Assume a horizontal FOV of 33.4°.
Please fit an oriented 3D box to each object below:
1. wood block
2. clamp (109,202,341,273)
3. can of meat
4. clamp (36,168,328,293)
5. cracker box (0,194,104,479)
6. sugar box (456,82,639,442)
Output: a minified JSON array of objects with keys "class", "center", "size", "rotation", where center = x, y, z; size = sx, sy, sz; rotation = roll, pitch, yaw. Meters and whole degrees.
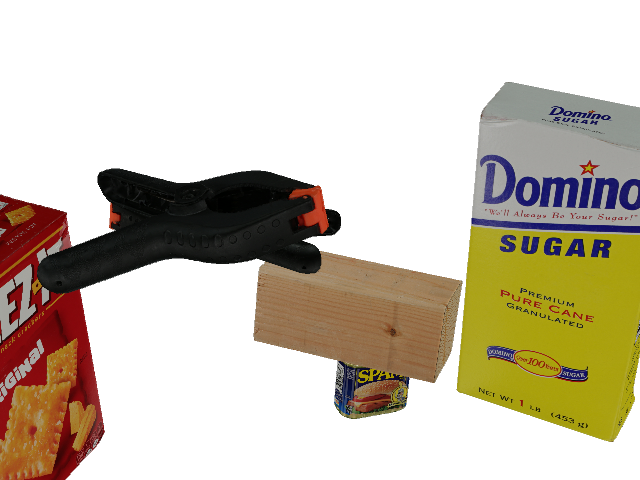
[{"class":"wood block","center":[0.040,0.077,1.168],"size":[0.206,0.091,0.090],"rotation":[12,22,16]},{"class":"clamp","center":[-0.085,-0.009,0.939],"size":[0.210,0.036,0.164],"rotation":[5,13,-1]},{"class":"can of meat","center":[0.069,0.182,1.409],"size":[0.102,0.084,0.057],"rotation":[-6,25,-22]},{"class":"clamp","center":[-0.084,-0.007,0.643],"size":[0.172,0.039,0.120],"rotation":[-1,40,23]},{"class":"cracker box","center":[-0.233,0.101,0.755],"size":[0.072,0.214,0.164],"rotation":[12,35,21]},{"class":"sugar box","center":[0.123,0.014,0.547],"size":[0.093,0.176,0.048],"rotation":[15,38,24]}]
